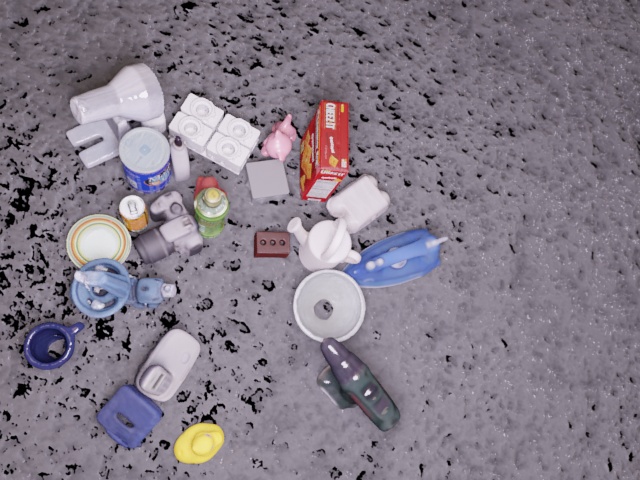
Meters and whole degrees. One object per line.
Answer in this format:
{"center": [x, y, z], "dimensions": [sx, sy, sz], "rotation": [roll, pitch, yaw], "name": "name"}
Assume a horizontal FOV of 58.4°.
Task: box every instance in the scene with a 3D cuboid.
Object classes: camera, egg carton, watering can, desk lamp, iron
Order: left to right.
{"center": [-0.440, -0.267, 1.225], "dimensions": [0.203, 0.213, 0.118], "rotation": [-32, 85, -19], "name": "desk lamp"}
{"center": [-0.340, -0.019, 1.246], "dimensions": [0.137, 0.100, 0.143], "rotation": [-29, 84, -19], "name": "camera"}
{"center": [0.011, 0.007, 1.277], "dimensions": [0.173, 0.194, 0.101], "rotation": [4, 75, -13], "name": "watering can"}
{"center": [0.094, -0.086, 1.387], "dimensions": [0.150, 0.069, 0.107], "rotation": [-38, 87, -19], "name": "egg carton"}
{"center": [0.172, 0.045, 1.335], "dimensions": [0.259, 0.141, 0.118], "rotation": [-19, 81, -17], "name": "iron"}

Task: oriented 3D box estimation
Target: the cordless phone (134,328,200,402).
{"center": [-0.306, 0.246, 1.143], "dimensions": [0.094, 0.185, 0.148], "rotation": [30, 71, -5], "name": "cordless phone"}

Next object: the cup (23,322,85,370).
{"center": [-0.522, 0.206, 1.148], "dimensions": [0.118, 0.095, 0.091], "rotation": [-37, 87, -19], "name": "cup"}

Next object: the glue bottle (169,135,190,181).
{"center": [-0.311, -0.191, 1.259], "dimensions": [0.037, 0.173, 0.078], "rotation": [-17, 81, -17], "name": "glue bottle"}

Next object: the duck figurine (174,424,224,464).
{"center": [-0.245, 0.418, 1.167], "dimensions": [0.105, 0.086, 0.077], "rotation": [-18, 81, -17], "name": "duck figurine"}

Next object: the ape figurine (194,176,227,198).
{"center": [-0.251, -0.115, 1.297], "dimensions": [0.076, 0.092, 0.078], "rotation": [-34, 86, -19], "name": "ape figurine"}

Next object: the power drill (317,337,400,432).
{"center": [0.063, 0.302, 1.208], "dimensions": [0.229, 0.208, 0.076], "rotation": [46, 71, 1], "name": "power drill"}

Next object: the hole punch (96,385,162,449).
{"center": [-0.380, 0.356, 1.147], "dimensions": [0.109, 0.091, 0.101], "rotation": [40, 71, -1], "name": "hole punch"}

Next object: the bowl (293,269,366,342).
{"center": [0.015, 0.154, 1.304], "dimensions": [0.168, 0.074, 0.167], "rotation": [3, 75, -13], "name": "bowl"}

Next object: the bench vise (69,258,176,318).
{"center": [-0.401, 0.082, 1.143], "dimensions": [0.208, 0.219, 0.121], "rotation": [-15, 80, -17], "name": "bench vise"}

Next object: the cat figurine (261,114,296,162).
{"center": [-0.093, -0.239, 1.354], "dimensions": [0.067, 0.117, 0.128], "rotation": [23, 72, -7], "name": "cat figurine"}
